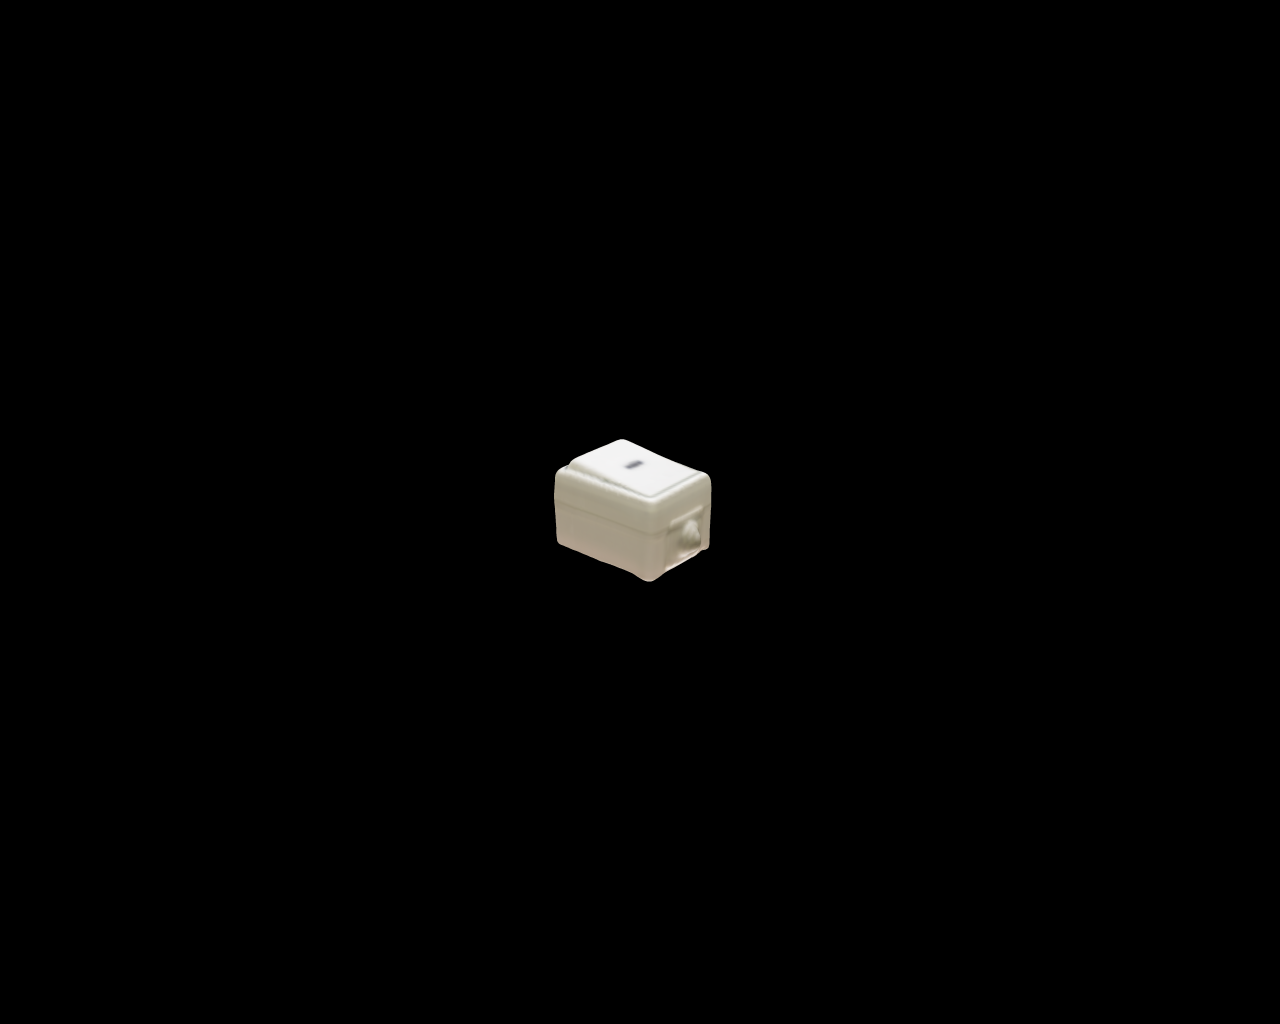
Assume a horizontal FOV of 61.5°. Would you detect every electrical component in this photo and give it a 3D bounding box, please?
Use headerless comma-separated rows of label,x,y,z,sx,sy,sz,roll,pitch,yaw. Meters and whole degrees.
electrical component,0.001,-0.003,0.650,0.096,0.061,0.062,20,32,36
